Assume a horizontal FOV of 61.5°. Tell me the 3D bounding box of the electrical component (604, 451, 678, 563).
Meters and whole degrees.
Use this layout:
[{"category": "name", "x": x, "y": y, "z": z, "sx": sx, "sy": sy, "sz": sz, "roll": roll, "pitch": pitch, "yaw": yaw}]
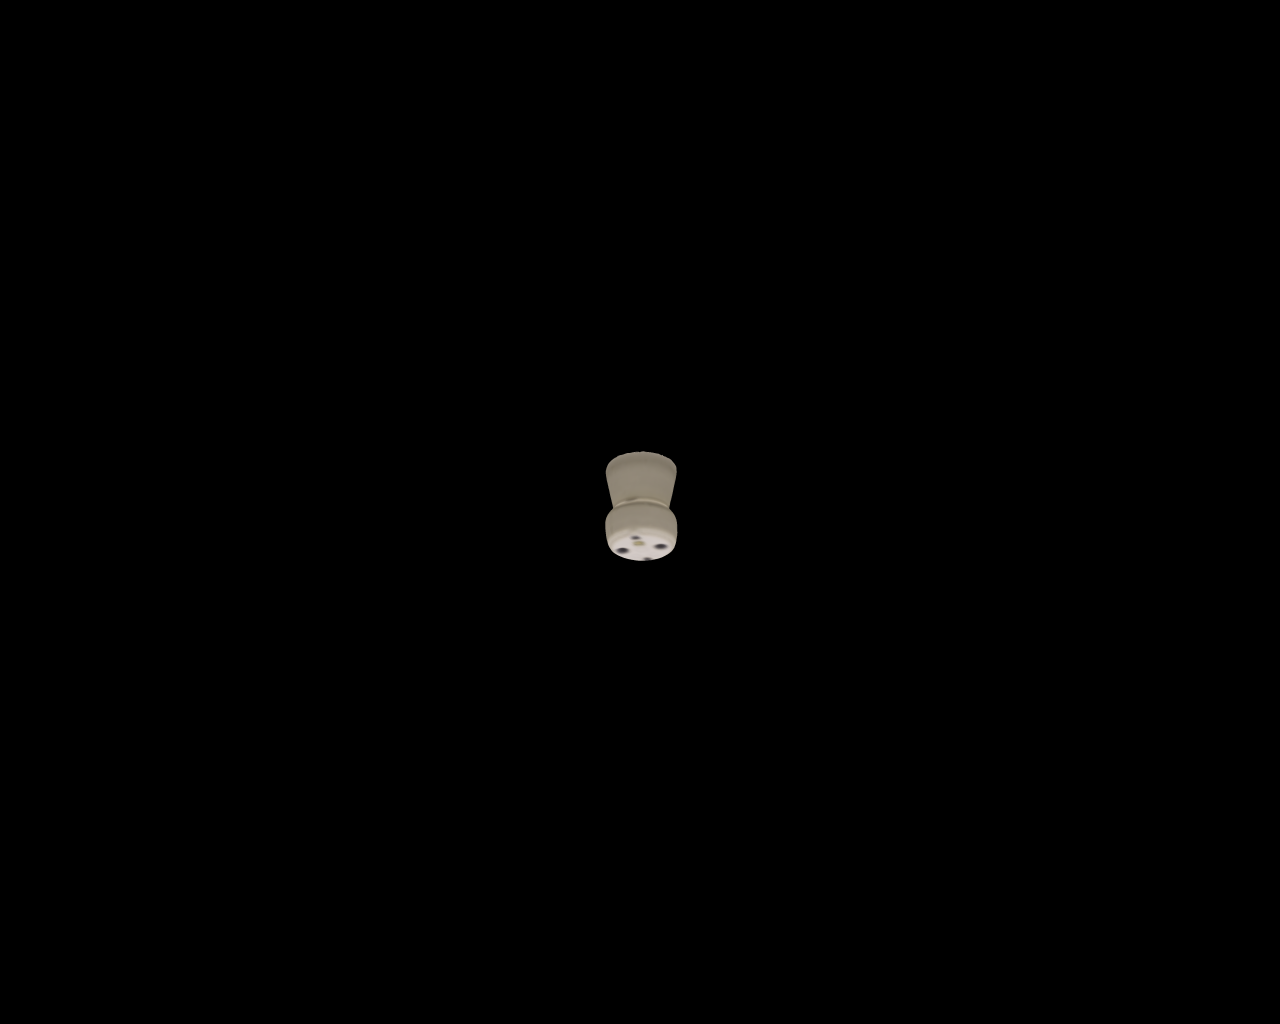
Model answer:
[{"category": "electrical component", "x": 0.001, "y": -0.003, "z": 0.650, "sx": 0.045, "sy": 0.055, "sz": 0.044, "roll": 0, "pitch": -27, "yaw": 0}]
